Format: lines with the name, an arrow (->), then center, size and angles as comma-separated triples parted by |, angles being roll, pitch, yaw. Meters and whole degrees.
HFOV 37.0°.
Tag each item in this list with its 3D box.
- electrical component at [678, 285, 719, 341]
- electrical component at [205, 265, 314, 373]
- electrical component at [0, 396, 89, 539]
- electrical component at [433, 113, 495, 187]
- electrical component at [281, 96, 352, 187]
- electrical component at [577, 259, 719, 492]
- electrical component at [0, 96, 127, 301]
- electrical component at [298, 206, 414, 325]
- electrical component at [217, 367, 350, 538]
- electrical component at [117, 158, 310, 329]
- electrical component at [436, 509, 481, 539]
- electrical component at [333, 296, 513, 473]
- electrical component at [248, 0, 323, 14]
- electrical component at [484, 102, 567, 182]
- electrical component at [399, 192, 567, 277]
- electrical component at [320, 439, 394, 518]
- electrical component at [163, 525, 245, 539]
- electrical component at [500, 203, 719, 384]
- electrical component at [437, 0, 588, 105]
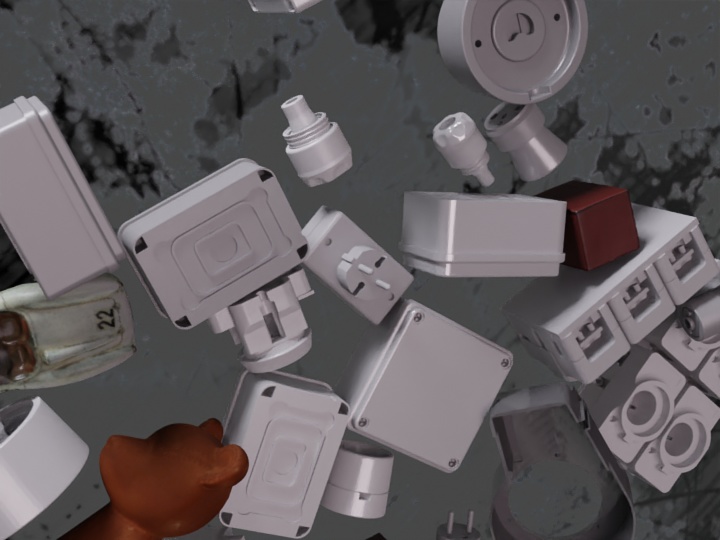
electrical component -> 0.296, 0.032, 0.884 | 0.065, 0.044, 0.044 | -22, 110, -12
electrical component -> -0.069, 0.038, 0.786 | 0.078, 0.058, 0.057 | -25, 107, -17
electrical component -> -0.241, 0.128, 0.706 | 0.108, 0.108, 0.060 | -37, 107, -12
electrical component -> 0.084, -0.090, 0.835 | 0.035, 0.035, 0.061 | -44, 116, -9
electrical component -> -0.035, -0.095, 0.778 | 0.043, 0.043, 0.062 | -34, 112, -13
electrical component -> 0.278, 0.089, 0.945 | 0.105, 0.060, 0.186 | 38, 85, -26
electrical component -> -0.202, -0.048, 0.680 | 0.056, 0.109, 0.108 | -29, 111, -12
electrical component -> 0.000, 0.000, 0.796 | 0.083, 0.076, 0.047 | 41, 84, -25
electrical component -> -0.065, 0.135, 0.808 | 0.078, 0.057, 0.113 | 17, 94, -26
electrical component -> -0.103, -0.020, 0.757 | 0.113, 0.057, 0.078 | -31, 112, -14
electrical component -> 0.080, 0.238, 0.901 | 0.077, 0.043, 0.079 | 2, 101, -24
electrical component -> 0.048, 0.088, 0.847 | 0.109, 0.056, 0.108 | 28, 90, -26
electrical component -> -0.057, -0.227, 0.703 | 0.056, 0.109, 0.108 | -31, 112, -12
electrical component -> 0.130, -0.104, 0.847 | 0.045, 0.045, 0.055 | -46, 114, -8
electrical component -> 0.094, -0.028, 0.830 | 0.113, 0.078, 0.057 | 0, 99, -23
electrical component -> -0.002, 0.163, 0.844 | 0.055, 0.055, 0.047 | 11, 94, -25
electrical component -> -0.114, 0.260, 0.804 | 0.079, 0.063, 0.121 | -6, 109, 20
electrical component -> 0.206, 0.019, 0.882 | 0.150, 0.089, 0.061 | -38, 113, -12
electrical component -> 0.110, -0.181, 0.812 | 0.108, 0.060, 0.108 | -5, 103, -22
